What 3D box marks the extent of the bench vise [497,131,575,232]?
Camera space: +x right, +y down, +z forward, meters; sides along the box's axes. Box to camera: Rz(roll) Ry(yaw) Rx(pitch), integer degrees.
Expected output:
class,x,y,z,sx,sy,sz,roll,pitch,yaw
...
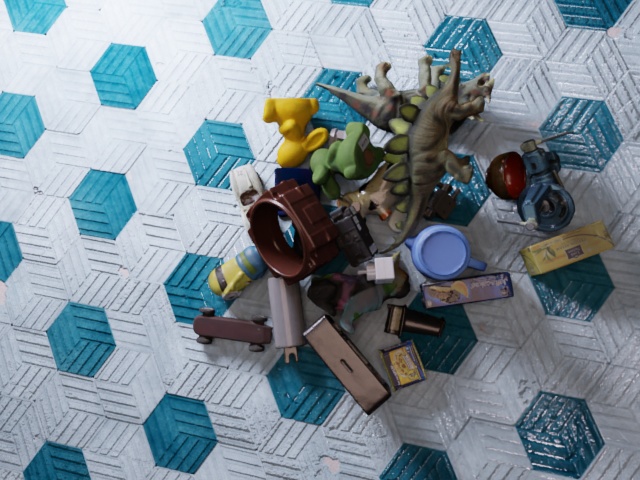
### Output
class,x,y,z,sx,sy,sz,roll,pitch,yaw
bench vise,0.482,-0.101,1.173,0.129,0.240,0.223,0,117,37

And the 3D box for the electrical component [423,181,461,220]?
class,x,y,z,sx,sy,sz,roll,pitch,yaw
electrical component,0.281,-0.092,1.272,0.045,0.078,0.102,32,93,47

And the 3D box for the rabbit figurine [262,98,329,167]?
class,x,y,z,sx,sy,sz,roll,pitch,yaw
rabbit figurine,-0.059,-0.260,1.321,0.162,0.122,0.173,4,98,-2

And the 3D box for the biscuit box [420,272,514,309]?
class,x,y,z,sx,sy,sz,roll,pitch,yaw
biscuit box,0.337,0.116,1.241,0.203,0.063,0.059,-9,84,6

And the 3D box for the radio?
class,x,y,z,sx,sy,sz,roll,pitch,yaw
radio,0.062,0.276,1.220,0.073,0.131,0.229,-40,80,1

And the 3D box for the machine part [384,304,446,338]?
class,x,y,z,sx,sy,sz,roll,pitch,yaw
machine part,0.223,0.195,1.259,0.139,0.039,0.084,7,76,9

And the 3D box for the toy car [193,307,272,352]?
class,x,y,z,sx,sy,sz,roll,pitch,yaw
toy car,-0.211,0.215,1.299,0.202,0.053,0.089,5,89,12

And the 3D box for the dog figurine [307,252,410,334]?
class,x,y,z,sx,sy,sz,roll,pitch,yaw
dog figurine,0.099,0.101,1.252,0.192,0.108,0.219,40,85,12

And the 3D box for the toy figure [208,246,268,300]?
class,x,y,z,sx,sy,sz,roll,pitch,yaw
toy figure,-0.188,0.070,1.300,0.180,0.082,0.089,-42,62,8

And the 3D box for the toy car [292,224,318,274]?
class,x,y,z,sx,sy,sz,roll,pitch,yaw
toy car,-0.003,-0.004,1.269,0.103,0.161,0.109,-28,51,-34

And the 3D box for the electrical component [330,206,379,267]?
class,x,y,z,sx,sy,sz,roll,pitch,yaw
electrical component,0.073,-0.013,1.203,0.058,0.115,0.134,-29,89,15

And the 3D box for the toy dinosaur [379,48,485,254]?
class,x,y,z,sx,sy,sz,roll,pitch,yaw
toy dinosaur,0.238,-0.185,1.186,0.199,0.105,0.470,10,98,7

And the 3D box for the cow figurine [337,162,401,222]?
class,x,y,z,sx,sy,sz,roll,pitch,yaw
cow figurine,0.123,-0.104,1.281,0.127,0.085,0.195,42,92,3

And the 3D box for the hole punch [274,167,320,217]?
class,x,y,z,sx,sy,sz,roll,pitch,yaw
hole punch,-0.057,-0.117,1.304,0.116,0.092,0.142,-4,79,2

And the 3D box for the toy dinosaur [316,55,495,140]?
class,x,y,z,sx,sy,sz,roll,pitch,yaw
toy dinosaur,0.202,-0.323,1.286,0.405,0.131,0.192,-8,82,12

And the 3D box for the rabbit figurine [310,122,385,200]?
class,x,y,z,sx,sy,sz,roll,pitch,yaw
rabbit figurine,0.046,-0.172,1.252,0.170,0.121,0.159,-3,56,44

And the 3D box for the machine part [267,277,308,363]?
class,x,y,z,sx,sy,sz,roll,pitch,yaw
machine part,-0.078,0.169,1.277,0.079,0.079,0.243,-8,82,6

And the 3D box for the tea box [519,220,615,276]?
class,x,y,z,sx,sy,sz,roll,pitch,yaw
tea box,0.551,0.021,1.209,0.170,0.098,0.068,-22,81,5

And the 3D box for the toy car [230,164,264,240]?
class,x,y,z,sx,sy,sz,roll,pitch,yaw
toy car,-0.165,-0.088,1.327,0.073,0.056,0.201,-20,81,4

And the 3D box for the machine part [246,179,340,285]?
class,x,y,z,sx,sy,sz,roll,pitch,yaw
machine part,-0.066,-0.014,1.182,0.087,0.201,0.201,-28,84,-36
